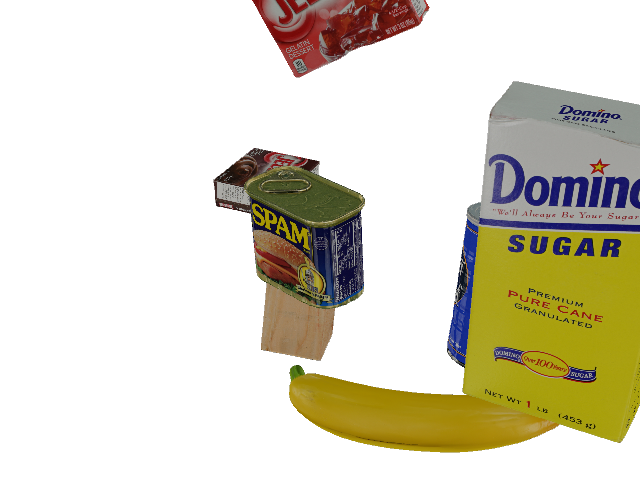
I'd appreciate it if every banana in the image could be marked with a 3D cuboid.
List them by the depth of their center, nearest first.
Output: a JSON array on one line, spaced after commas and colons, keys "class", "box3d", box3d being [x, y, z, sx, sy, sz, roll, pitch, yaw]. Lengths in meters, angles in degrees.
[{"class": "banana", "box3d": [0.057, 0.110, 0.702, 0.198, 0.037, 0.069, 7, 32, 22]}]

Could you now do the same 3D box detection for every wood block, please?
[{"class": "wood block", "box3d": [-0.023, 0.049, 1.486, 0.090, 0.206, 0.090, 10, 22, 8]}]

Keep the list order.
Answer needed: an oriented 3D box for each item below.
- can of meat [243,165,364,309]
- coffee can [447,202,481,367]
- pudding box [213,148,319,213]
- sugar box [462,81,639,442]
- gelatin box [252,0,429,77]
[{"class": "can of meat", "box3d": [-0.012, -0.002, 0.853, 0.057, 0.084, 0.102, -28, 38, -34]}, {"class": "coffee can", "box3d": [0.177, 0.044, 0.988, 0.103, 0.140, 0.103, 5, 17, -2]}, {"class": "pudding box", "box3d": [-0.063, -0.069, 1.277, 0.090, 0.039, 0.113, 12, 32, 20]}, {"class": "sugar box", "box3d": [0.127, 0.014, 0.545, 0.093, 0.176, 0.048, 15, 37, 23]}, {"class": "gelatin box", "box3d": [0.007, -0.144, 0.616, 0.089, 0.073, 0.030, -18, 24, 29]}]
